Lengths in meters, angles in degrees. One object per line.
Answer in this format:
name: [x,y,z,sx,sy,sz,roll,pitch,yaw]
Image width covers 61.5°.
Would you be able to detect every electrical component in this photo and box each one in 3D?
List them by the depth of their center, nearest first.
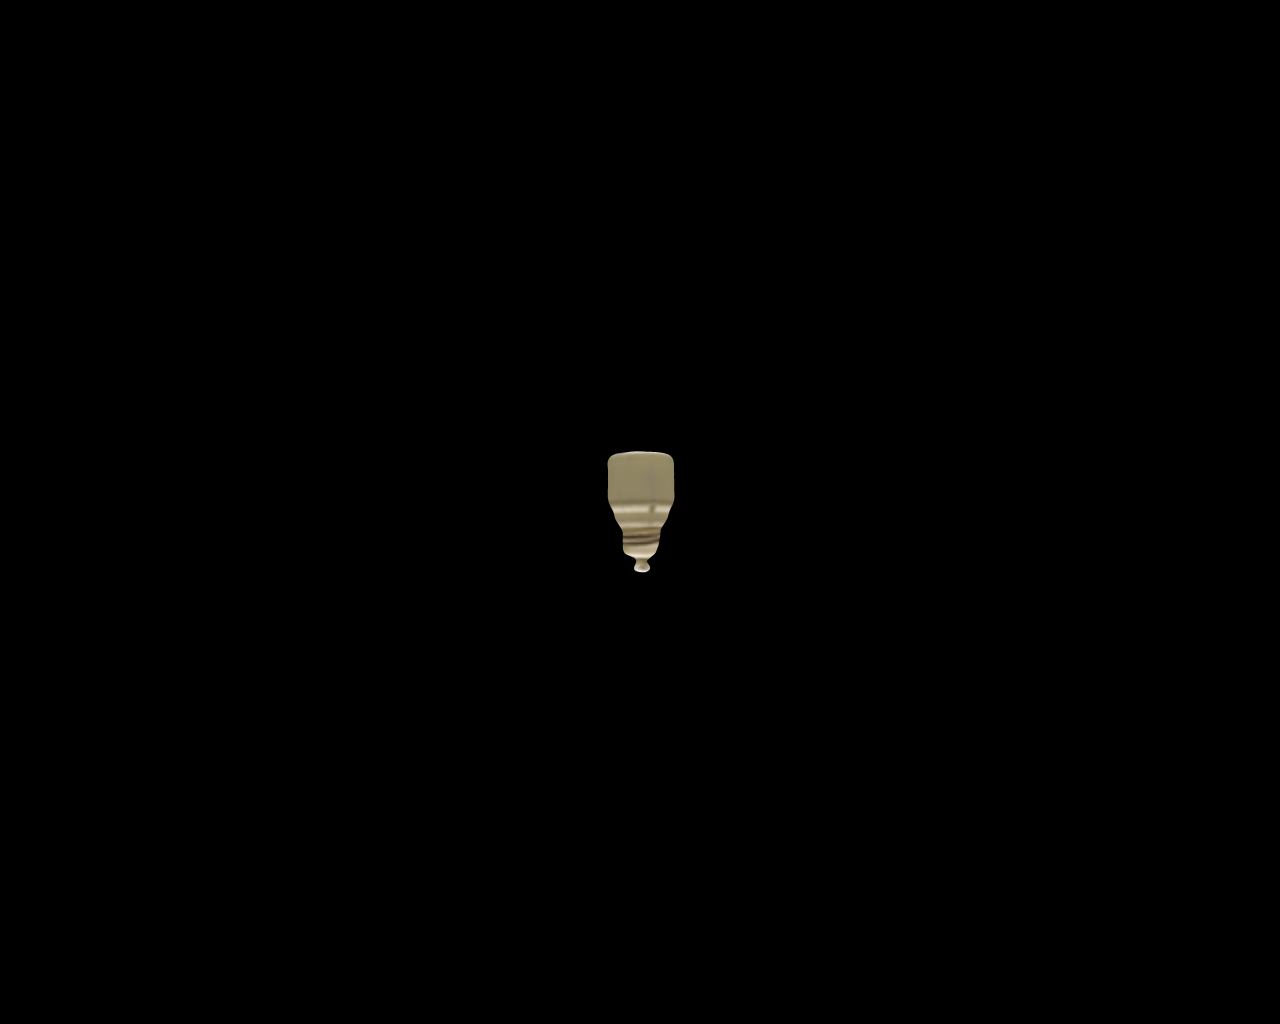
electrical component: [0.001,-0.003,0.650,0.040,0.078,0.040,0,-2,0]
